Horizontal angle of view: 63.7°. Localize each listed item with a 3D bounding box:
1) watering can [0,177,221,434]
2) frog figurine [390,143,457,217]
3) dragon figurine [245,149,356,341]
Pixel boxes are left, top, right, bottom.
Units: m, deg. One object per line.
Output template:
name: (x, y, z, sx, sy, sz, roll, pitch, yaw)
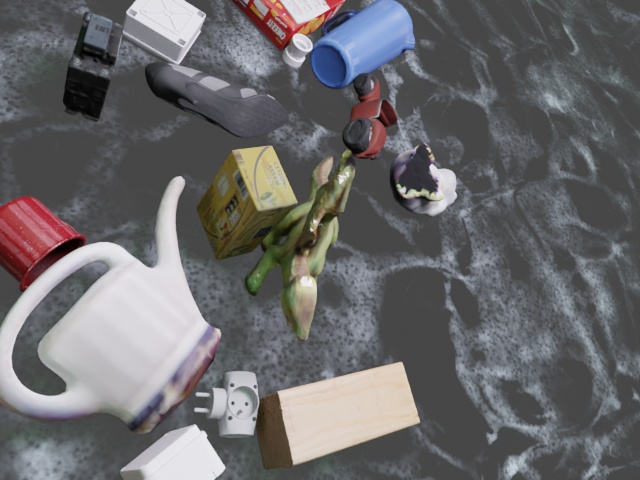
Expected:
watering can: (-0.217, 0.080, 0.643, 0.223, 0.102, 0.355, 42, 53, -8)
frog figurine: (0.210, -0.112, 1.043, 0.139, 0.122, 0.159, 57, 14, 17)
dragon figurine: (0.002, -0.039, 0.770, 0.122, 0.238, 0.420, 24, 56, -13)
